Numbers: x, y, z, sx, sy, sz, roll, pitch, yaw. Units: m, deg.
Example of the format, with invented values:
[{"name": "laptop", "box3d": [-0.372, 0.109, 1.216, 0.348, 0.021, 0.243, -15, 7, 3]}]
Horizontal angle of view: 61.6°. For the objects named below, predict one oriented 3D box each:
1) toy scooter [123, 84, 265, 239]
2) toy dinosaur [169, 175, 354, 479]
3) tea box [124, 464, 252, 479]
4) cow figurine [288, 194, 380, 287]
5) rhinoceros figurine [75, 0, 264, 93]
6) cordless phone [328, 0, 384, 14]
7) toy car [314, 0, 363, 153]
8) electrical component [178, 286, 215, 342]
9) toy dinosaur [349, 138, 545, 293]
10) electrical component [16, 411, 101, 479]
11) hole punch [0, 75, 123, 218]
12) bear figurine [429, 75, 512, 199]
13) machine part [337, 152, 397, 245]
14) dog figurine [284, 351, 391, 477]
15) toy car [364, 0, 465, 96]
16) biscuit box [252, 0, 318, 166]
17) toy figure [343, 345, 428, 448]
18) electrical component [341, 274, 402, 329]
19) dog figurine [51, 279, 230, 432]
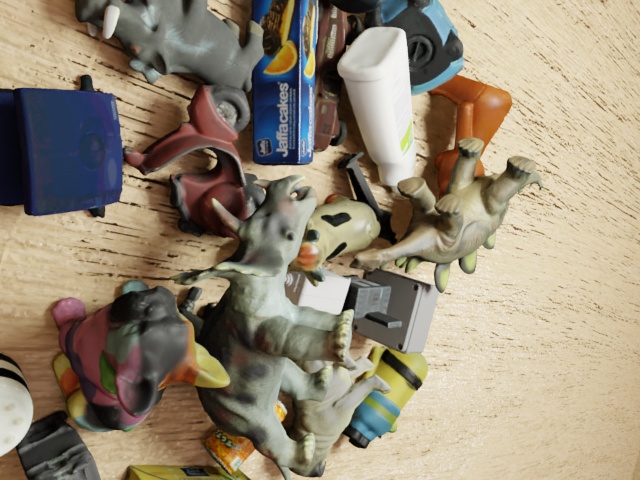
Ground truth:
[{"name": "toy scooter", "box3d": [-0.133, -0.071, 0.583, 0.135, 0.075, 0.183, -19, 125, -17]}, {"name": "toy dinosaur", "box3d": [-0.075, 0.134, 0.592, 0.131, 0.192, 0.404, -64, 171, -64]}, {"name": "tea box", "box3d": [-0.165, 0.339, 0.665, 0.169, 0.068, 0.098, 22, 86, -42]}, {"name": "cow figurine", "box3d": [-0.001, -0.002, 0.685, 0.195, 0.127, 0.085, -18, 110, -40]}, {"name": "rhinoceros figurine", "box3d": [-0.147, -0.209, 0.545, 0.190, 0.073, 0.112, 16, 101, -45]}, {"name": "cordless phone", "box3d": [0.060, -0.348, 0.664, 0.184, 0.089, 0.146, -46, 149, -75]}, {"name": "toy car", "box3d": [0.008, -0.213, 0.691, 0.089, 0.053, 0.202, 6, 98, -40]}, {"name": "electrical component", "box3d": [-0.147, 0.116, 0.639, 0.078, 0.045, 0.102, 45, 70, -41]}, {"name": "toy dinosaur", "box3d": [0.221, -0.044, 0.786, 0.471, 0.105, 0.198, -25, 142, -30]}, {"name": "electrical component", "box3d": [-0.250, 0.256, 0.536, 0.058, 0.115, 0.134, -21, 114, -32]}, {"name": "hole punch", "box3d": [-0.232, -0.082, 0.487, 0.116, 0.092, 0.142, -12, 105, -43]}, {"name": "bear figurine", "box3d": [0.230, -0.161, 0.878, 0.120, 0.132, 0.195, -3, 121, -40]}, {"name": "machine part", "box3d": [0.067, -0.059, 0.774, 0.039, 0.084, 0.138, -28, 112, -5]}, {"name": "dog figurine", "box3d": [-0.021, 0.226, 0.756, 0.172, 0.121, 0.190, 40, 91, -6]}, {"name": "toy car", "box3d": [0.124, -0.289, 0.744, 0.161, 0.109, 0.103, 45, 29, -34]}, {"name": "biscuit box", "box3d": [-0.041, -0.187, 0.624, 0.059, 0.063, 0.202, -26, 118, -71]}, {"name": "toy figure", "box3d": [0.107, 0.251, 0.870, 0.180, 0.089, 0.082, -53, 136, -22]}, {"name": "electrical component", "box3d": [0.065, 0.086, 0.771, 0.075, 0.119, 0.047, 2, 100, -39]}, {"name": "dog figurine", "box3d": [-0.171, 0.125, 0.504, 0.108, 0.219, 0.191, -8, 106, -37]}]
